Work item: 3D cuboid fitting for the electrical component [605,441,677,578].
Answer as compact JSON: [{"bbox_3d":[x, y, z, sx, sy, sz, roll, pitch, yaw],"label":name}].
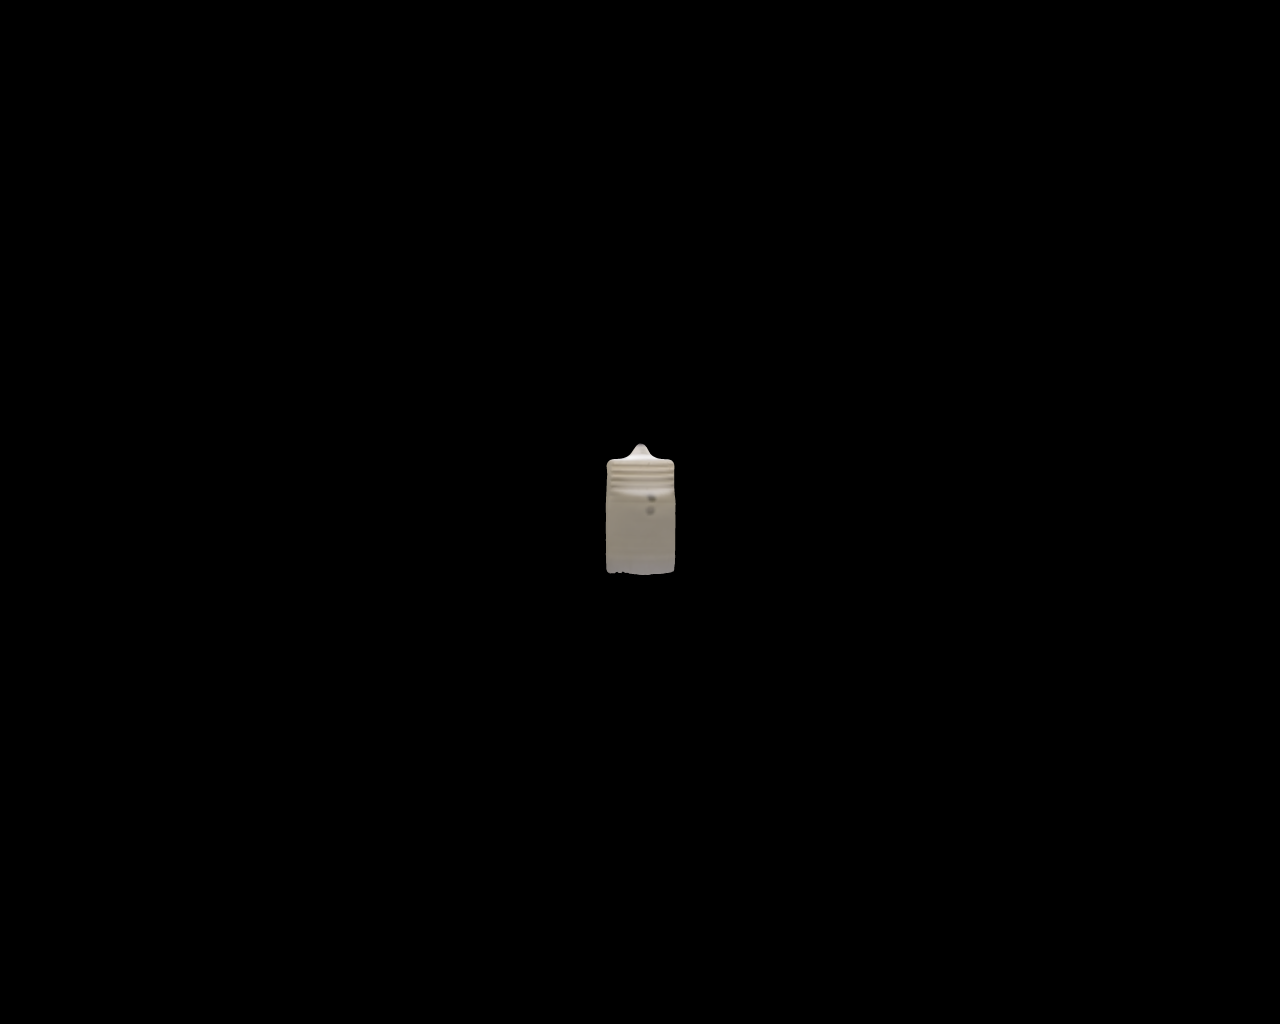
[{"bbox_3d":[0.001,-0.003,0.650,0.043,0.081,0.043,0,2,0],"label":"electrical component"}]
